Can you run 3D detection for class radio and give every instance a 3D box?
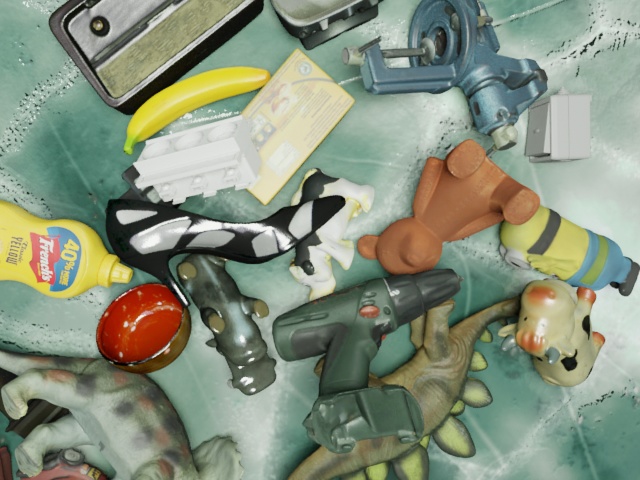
[{"bbox_3d":[-0.190,-0.269,0.641,0.229,0.073,0.131,-39,96,-2],"label":"radio"}]

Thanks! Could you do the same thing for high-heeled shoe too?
[{"bbox_3d":[-0.104,-0.031,0.600,0.249,0.086,0.145,-31,93,-12],"label":"high-heeled shoe"}]

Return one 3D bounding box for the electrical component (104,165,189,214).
[{"bbox_3d":[-0.205,-0.062,0.666,0.119,0.048,0.075,-45,96,-1],"label":"electrical component"}]

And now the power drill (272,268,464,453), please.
[{"bbox_3d":[0.058,0.113,0.578,0.232,0.207,0.085,-14,125,8],"label":"power drill"}]

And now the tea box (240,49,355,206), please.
[{"bbox_3d":[-0.048,-0.135,0.664,0.098,0.068,0.169,42,89,-6],"label":"tea box"}]

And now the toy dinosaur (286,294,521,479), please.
[{"bbox_3d":[0.085,0.222,0.681,0.471,0.105,0.198,-34,96,-3],"label":"toy dinosaur"}]

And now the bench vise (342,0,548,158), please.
[{"bbox_3d":[0.143,-0.201,0.642,0.241,0.129,0.223,-9,87,-22],"label":"bench vise"}]

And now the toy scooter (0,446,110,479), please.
[{"bbox_3d":[-0.356,0.306,0.664,0.184,0.075,0.135,-18,97,1],"label":"toy scooter"}]

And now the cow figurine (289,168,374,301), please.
[{"bbox_3d":[-0.002,-0.001,0.677,0.098,0.068,0.167,19,92,-6],"label":"cow figurine"}]

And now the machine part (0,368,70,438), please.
[{"bbox_3d":[-0.386,0.190,0.672,0.084,0.039,0.139,-42,98,4],"label":"machine part"}]

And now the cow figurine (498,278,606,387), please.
[{"bbox_3d":[0.280,0.114,0.646,0.127,0.086,0.194,-56,136,-24],"label":"cow figurine"}]

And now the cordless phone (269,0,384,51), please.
[{"bbox_3d":[0.021,-0.293,0.603,0.147,0.184,0.088,-27,100,-3],"label":"cordless phone"}]

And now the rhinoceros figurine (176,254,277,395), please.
[{"bbox_3d":[-0.115,0.098,0.656,0.073,0.112,0.190,-26,82,-32],"label":"rhinoceros figurine"}]

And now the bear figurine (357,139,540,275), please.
[{"bbox_3d":[0.140,-0.020,0.645,0.120,0.132,0.196,42,102,-6],"label":"bear figurine"}]

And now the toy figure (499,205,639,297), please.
[{"bbox_3d":[0.322,0.013,0.702,0.180,0.082,0.089,17,79,-1],"label":"toy figure"}]

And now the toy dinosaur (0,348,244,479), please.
[{"bbox_3d":[-0.238,0.225,0.644,0.405,0.192,0.131,51,124,8],"label":"toy dinosaur"}]
